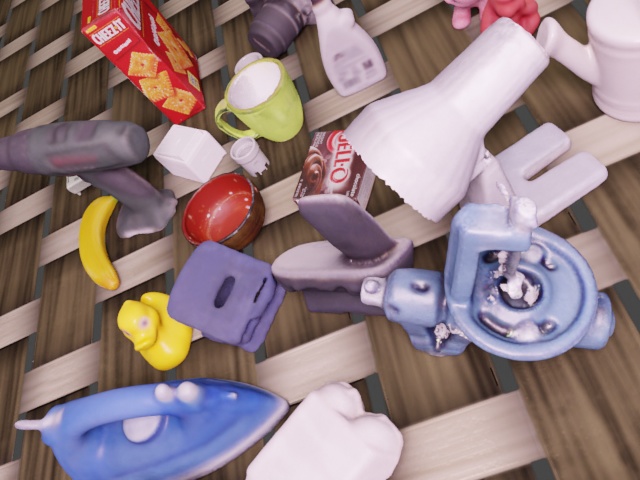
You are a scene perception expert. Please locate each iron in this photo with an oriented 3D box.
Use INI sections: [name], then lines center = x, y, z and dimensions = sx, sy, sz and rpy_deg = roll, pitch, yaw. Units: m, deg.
[iron]
center = -0.177, 0.184, 0.599
dimensions = 0.258, 0.142, 0.118
rpy_deg = -20, 53, 17

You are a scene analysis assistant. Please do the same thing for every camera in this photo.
[camera]
center = -0.072, -0.371, 0.918
dimensions = 0.142, 0.101, 0.137
rpy_deg = 21, 73, 37

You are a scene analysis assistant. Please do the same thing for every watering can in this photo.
[watering can]
center = 0.302, -0.208, 0.548
dimensions = 0.173, 0.195, 0.100
rpy_deg = -32, 51, 8

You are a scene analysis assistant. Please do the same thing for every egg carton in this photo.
[egg carton]
center = 0.002, 0.212, 0.530
dimensions = 0.107, 0.070, 0.150
rpy_deg = 34, 81, 39

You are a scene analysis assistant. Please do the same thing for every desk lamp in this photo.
[desk lamp]
center = 0.149, -0.089, 0.545
dimensions = 0.203, 0.214, 0.117
rpy_deg = -35, 50, 5

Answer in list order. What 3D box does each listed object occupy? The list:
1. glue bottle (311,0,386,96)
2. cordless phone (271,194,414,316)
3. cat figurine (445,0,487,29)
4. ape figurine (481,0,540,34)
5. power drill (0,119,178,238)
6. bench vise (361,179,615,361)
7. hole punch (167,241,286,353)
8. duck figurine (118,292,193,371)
[glue bottle]
center = 0.025, -0.268, 0.753
dimensions = 0.078, 0.174, 0.037
rpy_deg = -22, 53, 16
[cordless phone]
center = 0.005, 0.002, 0.585
dimensions = 0.147, 0.186, 0.094
rpy_deg = -6, 58, 26
[cat figurine]
center = 0.194, -0.345, 0.744
dimensions = 0.067, 0.118, 0.128
rpy_deg = -1, 61, 28
[ape figurine]
center = 0.227, -0.276, 0.699
dimensions = 0.077, 0.092, 0.076
rpy_deg = -25, 52, 13
[power drill]
center = -0.313, -0.087, 0.802
dimensions = 0.229, 0.209, 0.075
rpy_deg = -11, 56, 23
[bench vise]
center = 0.124, 0.043, 0.471
dimensions = 0.207, 0.220, 0.121
rpy_deg = -19, 54, 18
[hole punch]
center = -0.106, 0.064, 0.669
dimensions = 0.100, 0.091, 0.109
rpy_deg = 10, 66, 33
[duck figurine]
center = -0.212, 0.102, 0.706
dimensions = 0.077, 0.086, 0.104
rpy_deg = -31, 51, 9
